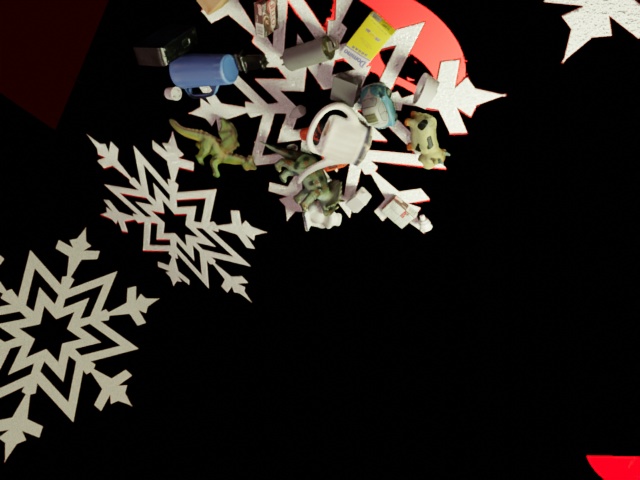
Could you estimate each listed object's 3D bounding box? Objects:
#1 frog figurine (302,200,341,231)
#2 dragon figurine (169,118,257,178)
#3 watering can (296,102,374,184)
[{"bbox_3d":[0.007,-0.108,2.149,0.159,0.125,0.134,-10,120,-2],"label":"frog figurine"},{"bbox_3d":[-0.438,-0.424,2.181,0.408,0.125,0.239,44,123,-11],"label":"dragon figurine"},{"bbox_3d":[0.053,-0.317,1.808,0.224,0.106,0.340,16,126,-10],"label":"watering can"}]
